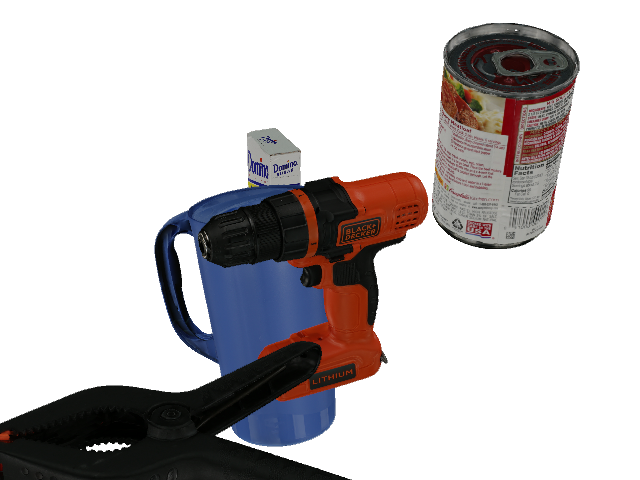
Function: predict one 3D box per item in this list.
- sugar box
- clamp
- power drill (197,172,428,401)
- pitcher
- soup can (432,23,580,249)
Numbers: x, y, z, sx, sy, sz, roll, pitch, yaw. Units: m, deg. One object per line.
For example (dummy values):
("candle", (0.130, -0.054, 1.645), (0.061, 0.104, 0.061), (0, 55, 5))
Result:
("sugar box", (-0.057, -0.039, 1.296), (0.048, 0.176, 0.093), (-11, 26, -18))
("clamp", (-0.077, 0.104, 0.583), (0.210, 0.036, 0.164), (0, 24, -7))
("power drill", (-0.008, 0.039, 0.838), (0.184, 0.188, 0.057), (-12, 42, -22))
("pitcher", (-0.060, 0.073, 1.048), (0.144, 0.243, 0.149), (-18, 21, -35))
("soup can", (0.096, -0.054, 0.568), (0.068, 0.102, 0.068), (0, 41, 0))
